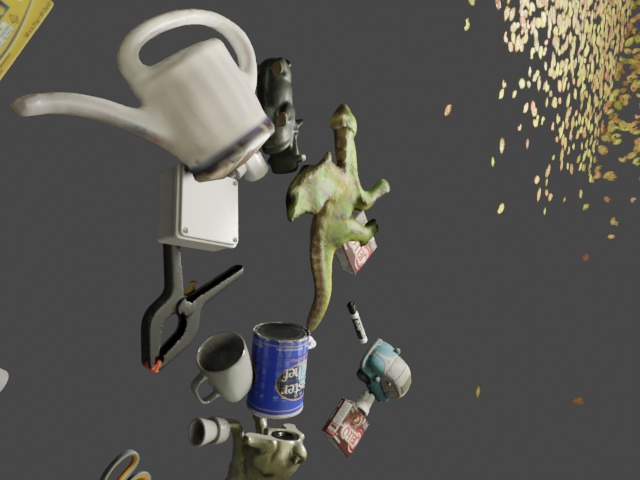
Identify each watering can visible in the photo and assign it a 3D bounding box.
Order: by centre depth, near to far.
[{"bbox_3d":[-0.189,-0.171,0.676,0.354,0.103,0.222,-48,113,-38],"label":"watering can"}]

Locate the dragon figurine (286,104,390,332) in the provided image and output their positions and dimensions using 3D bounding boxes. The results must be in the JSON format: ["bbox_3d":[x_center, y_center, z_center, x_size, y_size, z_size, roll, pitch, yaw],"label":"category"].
[{"bbox_3d":[0.003,-0.046,0.917,0.240,0.122,0.414,34,71,-54],"label":"dragon figurine"}]
